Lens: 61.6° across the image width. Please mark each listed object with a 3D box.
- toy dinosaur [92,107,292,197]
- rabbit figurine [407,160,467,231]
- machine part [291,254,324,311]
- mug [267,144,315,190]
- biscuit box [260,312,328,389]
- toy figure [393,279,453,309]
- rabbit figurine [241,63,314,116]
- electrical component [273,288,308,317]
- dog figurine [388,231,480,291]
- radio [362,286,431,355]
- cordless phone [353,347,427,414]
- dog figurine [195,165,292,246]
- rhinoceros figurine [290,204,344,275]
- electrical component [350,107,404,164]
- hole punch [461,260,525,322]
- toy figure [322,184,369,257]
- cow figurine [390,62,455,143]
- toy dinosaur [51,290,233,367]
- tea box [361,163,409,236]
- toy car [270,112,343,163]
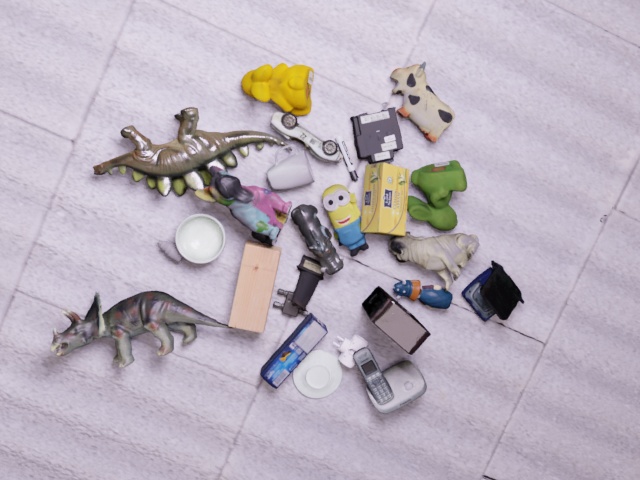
[{"bbox_3d":[-0.310,-0.213,1.296,0.472,0.105,0.198,-17,104,-4],"label":"toy dinosaur"},{"bbox_3d":[0.293,-0.096,1.338,0.159,0.121,0.170,-11,112,1],"label":"rabbit figurine"},{"bbox_3d":[-0.034,0.110,1.363,0.084,0.039,0.139,21,74,-13],"label":"machine part"},{"bbox_3d":[-0.078,-0.173,1.317,0.107,0.081,0.109,-21,119,5],"label":"mug"},{"bbox_3d":[-0.068,0.283,1.376,0.059,0.063,0.202,42,92,-8],"label":"biscuit box"},{"bbox_3d":[0.262,0.137,1.386,0.154,0.058,0.064,17,89,0],"label":"toy figure"},{"bbox_3d":[-0.111,-0.361,1.278,0.173,0.162,0.121,11,108,12],"label":"rabbit figurine"},{"bbox_3d":[-0.070,0.162,1.384,0.094,0.021,0.063,19,94,-5],"label":"electrical component"},{"bbox_3d":[0.289,0.011,1.363,0.191,0.121,0.172,36,55,12],"label":"dog figurine"},{"bbox_3d":[0.178,0.187,1.301,0.131,0.229,0.073,41,91,-2],"label":"radio"},{"bbox_3d":[0.174,0.336,1.378,0.147,0.089,0.184,-29,101,0],"label":"cordless phone"},{"bbox_3d":[-0.181,-0.086,1.276,0.219,0.191,0.108,29,77,-2],"label":"dog figurine"},{"bbox_3d":[-0.003,-0.004,1.328,0.073,0.112,0.190,-29,89,-3],"label":"rhinoceros figurine"},{"bbox_3d":[0.142,-0.253,1.338,0.115,0.058,0.134,-11,97,-1],"label":"electrical component"},{"bbox_3d":[0.446,0.140,1.393,0.116,0.092,0.142,-42,94,-28],"label":"hole punch"},{"bbox_3d":[0.061,-0.051,1.343,0.082,0.089,0.180,-30,106,-15],"label":"toy figure"},{"bbox_3d":[0.250,-0.347,1.322,0.195,0.085,0.127,42,97,-5],"label":"cow figurine"},{"bbox_3d":[-0.435,0.193,1.323,0.405,0.131,0.192,-17,97,-8],"label":"toy dinosaur"},{"bbox_3d":[0.161,-0.097,1.319,0.098,0.068,0.169,5,88,-40],"label":"tea box"},{"bbox_3d":[-0.032,-0.247,1.319,0.202,0.073,0.056,33,90,-6],"label":"toy car"}]
